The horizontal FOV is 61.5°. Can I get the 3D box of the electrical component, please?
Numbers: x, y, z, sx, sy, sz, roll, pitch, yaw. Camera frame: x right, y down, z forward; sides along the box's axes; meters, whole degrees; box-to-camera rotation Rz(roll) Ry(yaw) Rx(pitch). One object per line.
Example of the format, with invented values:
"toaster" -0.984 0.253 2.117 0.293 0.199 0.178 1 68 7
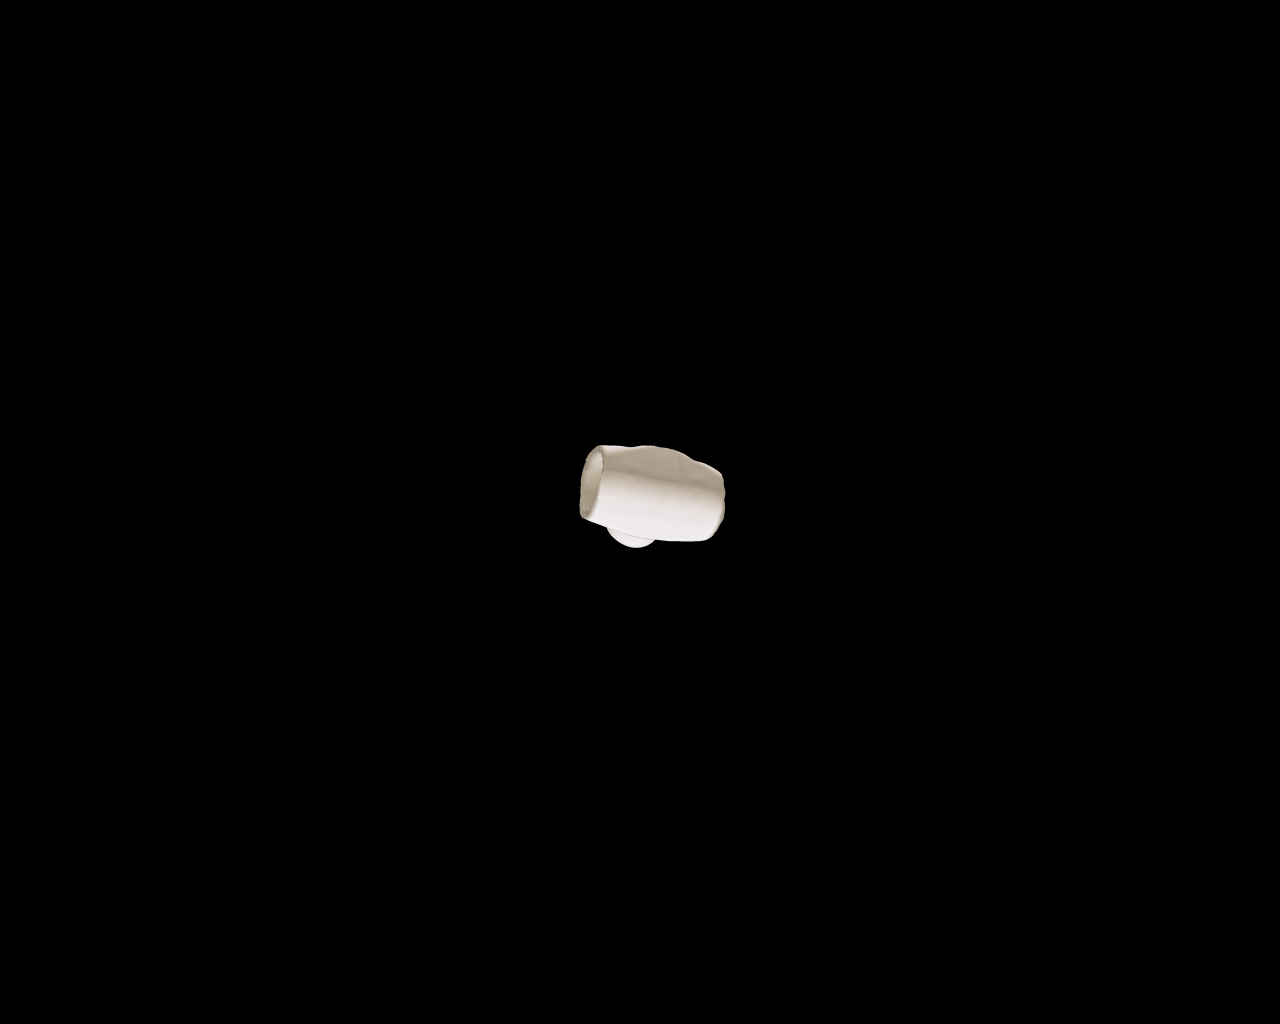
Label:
"electrical component" 0.001 -0.003 0.650 0.077 0.044 0.079 11 -32 -18
